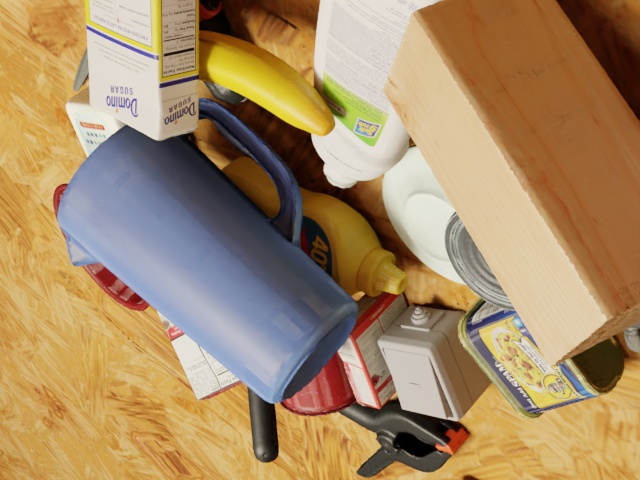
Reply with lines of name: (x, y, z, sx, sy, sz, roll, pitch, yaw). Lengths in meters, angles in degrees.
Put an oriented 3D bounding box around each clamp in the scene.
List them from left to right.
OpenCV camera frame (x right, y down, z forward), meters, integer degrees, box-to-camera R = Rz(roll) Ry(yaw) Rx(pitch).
clamp: (-0.063, 0.101, 1.048, 0.036, 0.164, 0.210, -7, 122, -1)
clamp: (0.066, 0.183, 1.049, 0.172, 0.039, 0.120, -19, 115, 49)

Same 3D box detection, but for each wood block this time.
wood block: (0.132, -0.043, 0.632, 0.206, 0.090, 0.091, 61, 162, 17)

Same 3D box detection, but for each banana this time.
banana: (-0.070, -0.123, 0.804, 0.198, 0.037, 0.069, 15, 140, 39)

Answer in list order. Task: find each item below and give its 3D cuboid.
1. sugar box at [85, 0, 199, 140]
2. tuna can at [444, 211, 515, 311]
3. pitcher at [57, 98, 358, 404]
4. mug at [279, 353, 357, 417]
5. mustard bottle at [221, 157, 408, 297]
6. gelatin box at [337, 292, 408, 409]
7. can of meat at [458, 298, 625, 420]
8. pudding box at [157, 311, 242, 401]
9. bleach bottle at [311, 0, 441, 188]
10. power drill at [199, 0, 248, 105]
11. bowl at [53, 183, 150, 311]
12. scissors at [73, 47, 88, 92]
sugar box: (-0.129, -0.170, 0.771, 0.093, 0.048, 0.176, 29, 130, 38)
tuna can: (0.126, 0.005, 0.710, 0.086, 0.033, 0.086, 29, 141, 27)
pitcher: (-0.082, 0.009, 0.877, 0.243, 0.144, 0.149, 41, 142, 14)
mug: (0.006, 0.106, 1.000, 0.117, 0.093, 0.081, 1, 122, 26)
mustard bottle: (-0.006, 0.001, 0.928, 0.192, 0.058, 0.096, 25, 133, 29)
gelatin box: (0.052, 0.093, 0.942, 0.030, 0.073, 0.089, 11, 132, 44)
can of meat: (0.169, 0.080, 0.813, 0.102, 0.057, 0.084, 51, 145, -4)
pudding box: (-0.099, 0.084, 0.992, 0.090, 0.039, 0.113, -29, 86, 41)
bleach bottle: (0.034, -0.126, 0.754, 0.102, 0.068, 0.251, 39, 148, 13)
power drill: (-0.073, -0.198, 0.805, 0.188, 0.057, 0.184, -15, 116, 52)
bowl: (-0.217, -0.004, 1.154, 0.162, 0.055, 0.162, 35, 146, 28)
scissors: (-0.193, -0.179, 0.993, 0.096, 0.016, 0.202, 40, 146, 13)
